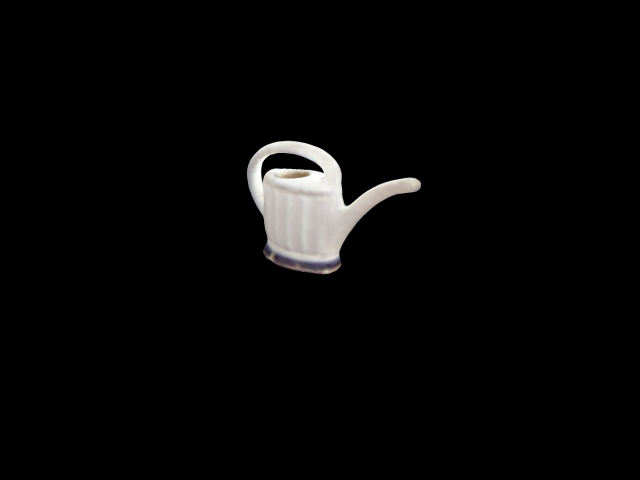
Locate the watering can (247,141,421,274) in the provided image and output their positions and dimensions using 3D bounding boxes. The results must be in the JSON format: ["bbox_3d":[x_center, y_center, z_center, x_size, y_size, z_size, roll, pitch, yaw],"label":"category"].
[{"bbox_3d":[0.003,-0.043,0.850,0.350,0.220,0.105,19,29,37],"label":"watering can"}]
